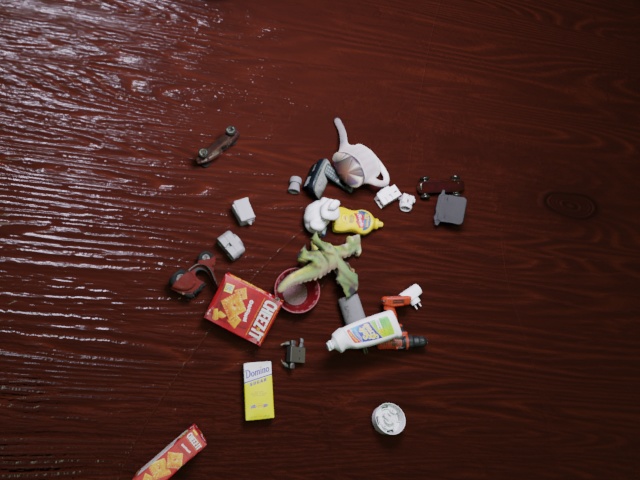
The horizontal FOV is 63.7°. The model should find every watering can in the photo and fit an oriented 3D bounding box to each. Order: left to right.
[{"bbox_3d":[0.125,-0.326,1.987,0.350,0.102,0.227,49,39,10],"label":"watering can"}]

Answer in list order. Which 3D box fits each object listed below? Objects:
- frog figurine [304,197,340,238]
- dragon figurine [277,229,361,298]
[{"bbox_3d":[0.006,-0.094,1.863,0.123,0.157,0.139,29,69,0],"label":"frog figurine"},{"bbox_3d":[0.033,0.103,1.787,0.243,0.119,0.419,34,48,0],"label":"dragon figurine"}]
